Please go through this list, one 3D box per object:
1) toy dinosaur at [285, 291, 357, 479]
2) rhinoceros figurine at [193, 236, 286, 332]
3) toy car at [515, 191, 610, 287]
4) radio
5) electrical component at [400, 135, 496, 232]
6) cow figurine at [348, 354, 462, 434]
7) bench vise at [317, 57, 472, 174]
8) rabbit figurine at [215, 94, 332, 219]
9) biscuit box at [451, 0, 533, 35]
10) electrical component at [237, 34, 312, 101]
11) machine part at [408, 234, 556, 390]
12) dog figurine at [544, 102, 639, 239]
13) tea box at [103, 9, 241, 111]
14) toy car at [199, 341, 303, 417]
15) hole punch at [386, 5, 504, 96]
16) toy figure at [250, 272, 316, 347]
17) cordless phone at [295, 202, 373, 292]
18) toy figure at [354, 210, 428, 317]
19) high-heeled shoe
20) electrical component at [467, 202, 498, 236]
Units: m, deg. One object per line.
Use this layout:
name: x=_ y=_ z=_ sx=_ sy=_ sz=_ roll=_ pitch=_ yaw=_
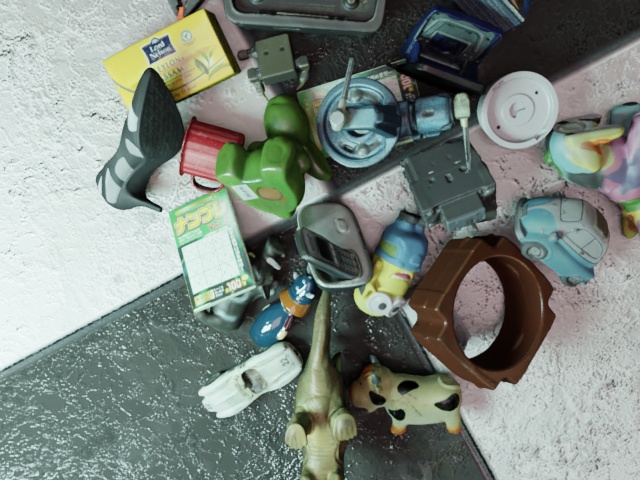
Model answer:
toy dinosaur: x=0.002 y=0.277 z=0.878 sx=0.105 sy=0.198 sz=0.470 roll=5 pitch=101 yaw=0
rhinoceros figurine: x=-0.129 y=0.073 z=0.887 sx=0.112 sy=0.073 sz=0.190 roll=32 pitch=106 yaw=-6
toy car: x=0.377 y=-0.007 z=0.809 sx=0.161 sy=0.109 sz=0.103 roll=38 pitch=140 yaw=-12
radio: x=-0.020 y=-0.358 z=0.748 sx=0.230 sy=0.073 sz=0.131 roll=4 pitch=106 yaw=1
electrical component: x=0.194 y=-0.079 z=0.796 sx=0.115 sy=0.134 sz=0.058 roll=-24 pitch=149 yaw=8
cow figurine: x=0.147 y=0.266 z=0.930 sx=0.195 sy=0.085 sz=0.127 roll=-1 pitch=113 yaw=5
bench vise: x=0.084 y=-0.157 z=0.712 sx=0.224 sy=0.240 sz=0.128 roll=7 pitch=101 yaw=20
rabbit figurine: x=-0.047 y=-0.129 z=0.784 sx=0.121 sy=0.170 sz=0.159 roll=-8 pitch=147 yaw=35
biscuit box: x=0.195 y=-0.364 z=0.716 sx=0.202 sy=0.063 sz=0.059 roll=37 pitch=65 yaw=-20
electrical component: x=-0.064 y=-0.257 z=0.799 sx=0.102 sy=0.045 sz=0.078 roll=-18 pitch=78 yaw=6
machine part: x=0.250 y=0.108 z=0.831 sx=0.201 sy=0.087 sz=0.201 roll=42 pitch=74 yaw=-19
dog figurine: x=0.444 y=-0.081 z=0.800 sx=0.192 sy=0.108 sz=0.219 roll=-15 pitch=109 yaw=6
tea box: x=-0.215 y=-0.255 z=0.792 sx=0.170 sy=0.068 sz=0.098 roll=-24 pitch=105 yaw=10
toy car: x=-0.123 y=0.247 z=0.949 sx=0.202 sy=0.056 sz=0.073 roll=-33 pitch=103 yaw=11
hole punch: x=0.177 y=-0.258 z=0.746 sx=0.142 sy=0.116 sz=0.092 roll=13 pitch=100 yaw=-12
toy figure: x=-0.057 y=0.115 z=0.904 sx=0.064 sy=0.058 sz=0.154 roll=46 pitch=106 yaw=6
cordless phone: x=-0.001 y=-0.003 z=0.786 sx=0.089 sy=0.184 sz=0.146 roll=-24 pitch=65 yaw=17
toy figure: x=0.118 y=0.040 z=0.864 sx=0.082 sy=0.089 sz=0.180 roll=20 pitch=99 yaw=-7
high-heeled shoe: x=-0.282 y=-0.147 z=0.795 sx=0.145 sy=0.086 sz=0.248 roll=27 pitch=124 yaw=24
electrical component: x=0.240 y=-0.047 z=0.827 sx=0.063 sy=0.094 sz=0.021 roll=-12 pitch=136 yaw=7
